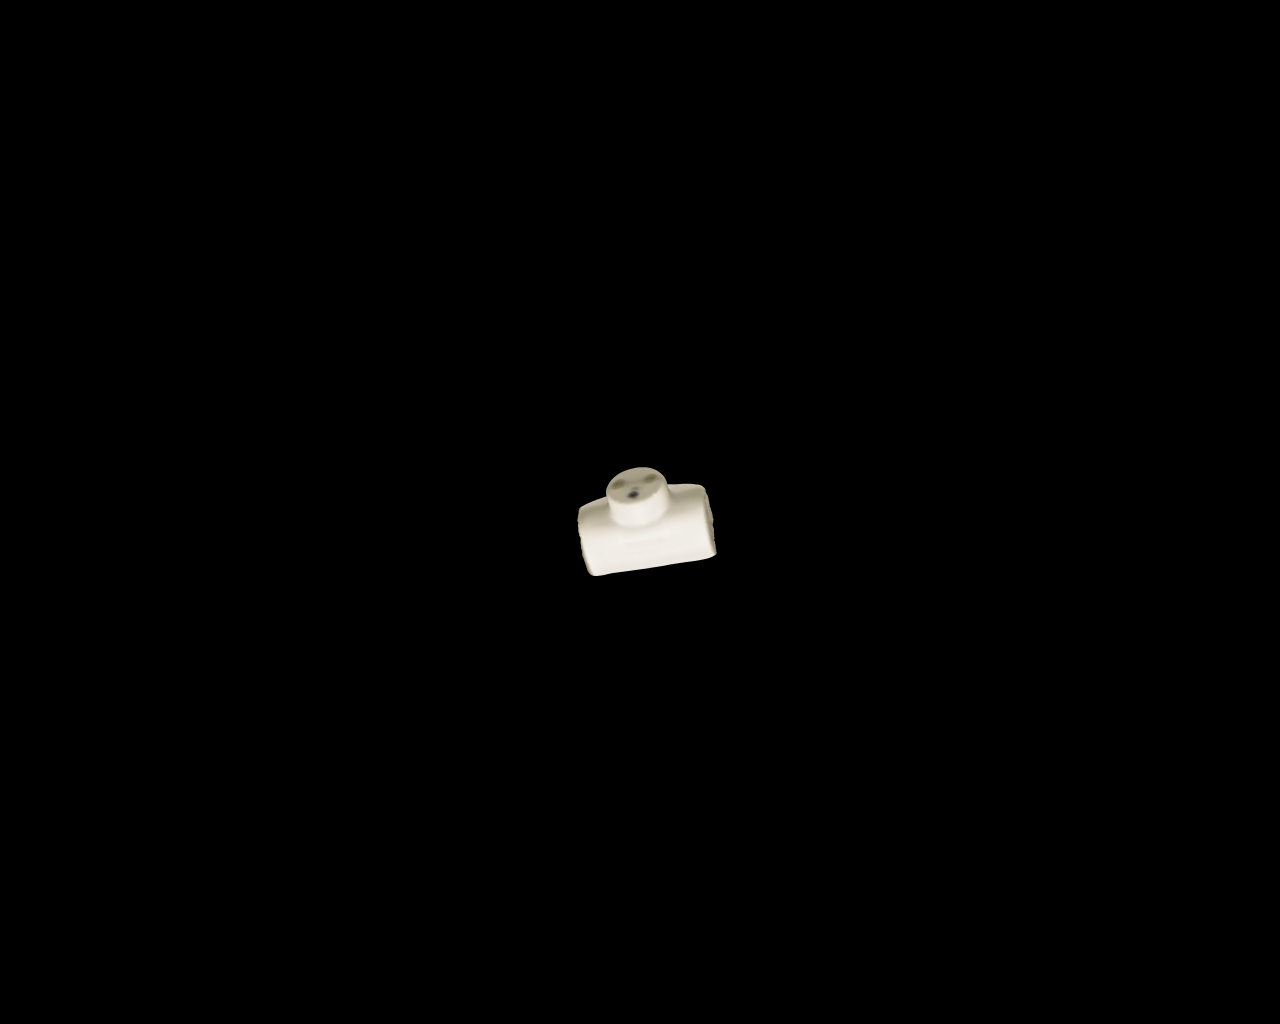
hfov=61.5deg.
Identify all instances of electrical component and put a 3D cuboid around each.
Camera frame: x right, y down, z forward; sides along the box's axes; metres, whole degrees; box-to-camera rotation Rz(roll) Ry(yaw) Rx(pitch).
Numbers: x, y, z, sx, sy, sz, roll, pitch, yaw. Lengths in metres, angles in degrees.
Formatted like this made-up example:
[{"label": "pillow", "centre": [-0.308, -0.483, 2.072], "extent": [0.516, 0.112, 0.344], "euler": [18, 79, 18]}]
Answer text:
[{"label": "electrical component", "centre": [0.001, -0.003, 0.650], "extent": [0.077, 0.079, 0.043], "euler": [-10, 36, 8]}]
